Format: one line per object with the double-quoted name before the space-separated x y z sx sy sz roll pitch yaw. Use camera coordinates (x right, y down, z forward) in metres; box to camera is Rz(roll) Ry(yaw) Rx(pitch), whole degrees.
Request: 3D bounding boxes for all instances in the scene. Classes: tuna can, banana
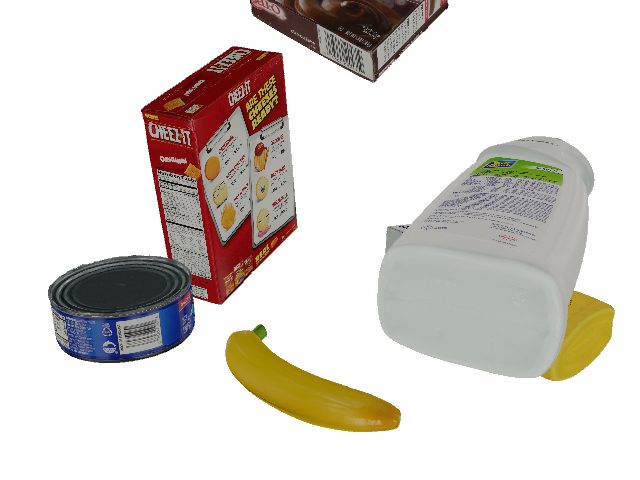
"tuna can" -0.119 0.041 0.645 0.086 0.034 0.086 -3 22 1
"banana" -0.022 0.109 0.855 0.069 0.037 0.198 -23 32 -30

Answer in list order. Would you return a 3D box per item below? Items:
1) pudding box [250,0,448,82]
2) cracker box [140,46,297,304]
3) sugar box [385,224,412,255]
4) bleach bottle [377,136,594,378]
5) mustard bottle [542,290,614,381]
"pudding box" 0.020 -0.171 0.742 0.114 0.090 0.039 34 -22 20
"cracker box" -0.098 -0.069 1.098 0.072 0.214 0.164 13 37 26
"sugar box" 0.157 0.026 1.246 0.175 0.093 0.048 -6 16 -32
"bleach bottle" 0.122 -0.011 0.644 0.103 0.068 0.250 12 27 21
"mustard bottle" 0.159 0.056 0.962 0.096 0.058 0.192 -29 39 -36
